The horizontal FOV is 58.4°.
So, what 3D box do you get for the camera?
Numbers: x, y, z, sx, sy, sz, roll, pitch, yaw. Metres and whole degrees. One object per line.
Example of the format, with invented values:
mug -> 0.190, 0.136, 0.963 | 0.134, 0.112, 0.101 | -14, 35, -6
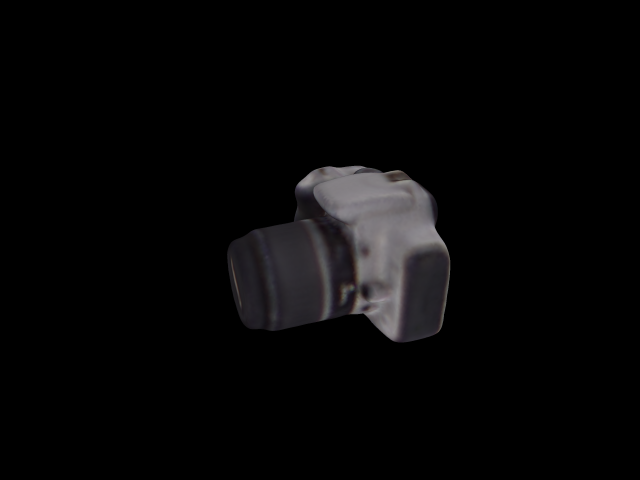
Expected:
camera -> 0.004, 0.001, 0.400 | 0.137, 0.101, 0.142 | -11, 32, -18
